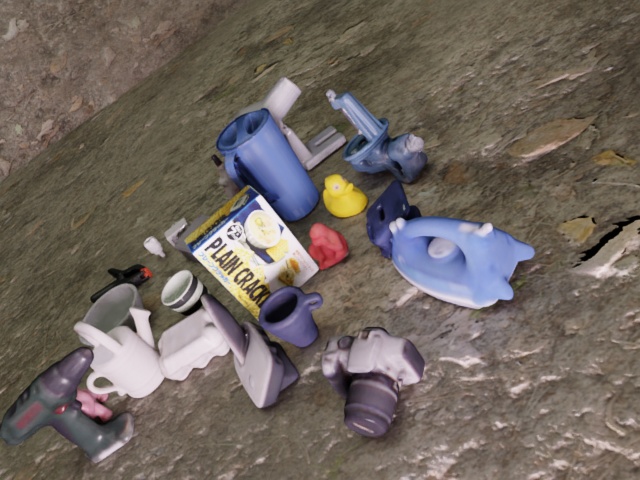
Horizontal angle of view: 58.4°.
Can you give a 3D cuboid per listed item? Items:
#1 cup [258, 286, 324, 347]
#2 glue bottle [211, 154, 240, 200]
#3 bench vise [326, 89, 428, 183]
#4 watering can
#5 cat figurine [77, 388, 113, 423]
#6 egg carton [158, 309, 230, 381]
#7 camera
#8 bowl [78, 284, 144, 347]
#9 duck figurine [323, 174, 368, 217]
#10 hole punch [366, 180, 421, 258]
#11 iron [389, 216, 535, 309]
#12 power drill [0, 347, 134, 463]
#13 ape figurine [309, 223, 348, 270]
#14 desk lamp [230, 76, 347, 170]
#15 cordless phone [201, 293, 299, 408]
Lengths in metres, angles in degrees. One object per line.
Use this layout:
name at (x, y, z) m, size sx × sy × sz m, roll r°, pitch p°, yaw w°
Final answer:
cup at (-0.033, 0.135, 0.985) m, size 0.117 × 0.095 × 0.091 m, roll -23°, pitch 38°, yaw 18°
glue bottle at (-0.206, -0.138, 1.371) m, size 0.037 × 0.174 × 0.078 m, roll 11°, pitch 57°, yaw 46°
bench vise at (0.114, -0.223, 1.154) m, size 0.206 × 0.220 × 0.121 m, roll -5°, pitch 46°, yaw 36°
watering can at (-0.395, 0.211, 1.120) m, size 0.100 × 0.195 × 0.173 m, roll -13°, pitch 42°, yaw 30°
cat figurine at (-0.473, 0.323, 1.128) m, size 0.067 × 0.118 × 0.127 m, roll -44°, pitch 36°, yaw -9°
egg carton at (-0.246, 0.201, 1.113) m, size 0.150 × 0.070 × 0.107 m, roll -33°, pitch 36°, yaw 6°
camera at (0.061, 0.202, 0.824) m, size 0.142 × 0.101 × 0.137 m, roll -9°, pitch 44°, yaw 34°
bowl at (-0.462, 0.186, 1.309) m, size 0.167 × 0.075 × 0.167 m, roll -23°, pitch 38°, yaw 19°
duck figurine at (0.040, -0.101, 1.196) m, size 0.104 × 0.086 × 0.077 m, roll 12°, pitch 58°, yaw 47°
hole punch at (0.129, -0.040, 1.048) m, size 0.101 × 0.091 × 0.108 m, roll -27°, pitch 37°, yaw 14°
iron at (0.187, 0.010, 0.898) m, size 0.257 × 0.142 × 0.119 m, roll 9°, pitch 56°, yaw 45°
power drill at (-0.443, 0.310, 1.039) m, size 0.229 × 0.209 × 0.075 m, roll -35°, pitch 36°, yaw 3°
ape figurine at (0.010, 0.004, 1.098) m, size 0.077 × 0.092 × 0.076 m, roll 13°, pitch 58°, yaw 47°
desk lamp at (-0.079, -0.271, 1.378) m, size 0.203 × 0.214 × 0.117 m, roll -37°, pitch 36°, yaw 0°
cordless phone at (-0.131, 0.176, 0.944) m, size 0.094 × 0.186 × 0.147 m, roll -43°, pitch 36°, yaw -8°
